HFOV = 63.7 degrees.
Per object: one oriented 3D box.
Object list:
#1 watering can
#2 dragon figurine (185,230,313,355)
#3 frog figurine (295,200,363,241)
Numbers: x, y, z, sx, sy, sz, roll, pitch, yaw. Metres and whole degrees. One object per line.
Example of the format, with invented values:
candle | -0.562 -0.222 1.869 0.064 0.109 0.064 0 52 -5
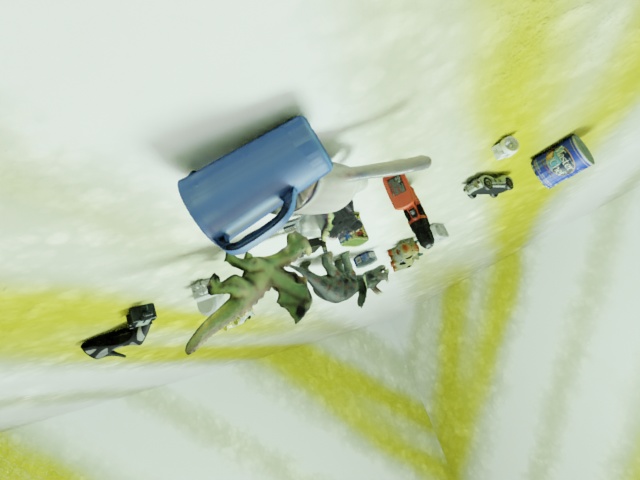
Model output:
watering can | 0.023 -0.114 1.005 0.344 0.105 0.225 -17 171 38
dragon figurine | -0.139 0.131 1.280 0.243 0.419 0.119 14 149 14
frog figurine | 0.004 -0.062 1.228 0.139 0.120 0.160 -39 -148 -23
